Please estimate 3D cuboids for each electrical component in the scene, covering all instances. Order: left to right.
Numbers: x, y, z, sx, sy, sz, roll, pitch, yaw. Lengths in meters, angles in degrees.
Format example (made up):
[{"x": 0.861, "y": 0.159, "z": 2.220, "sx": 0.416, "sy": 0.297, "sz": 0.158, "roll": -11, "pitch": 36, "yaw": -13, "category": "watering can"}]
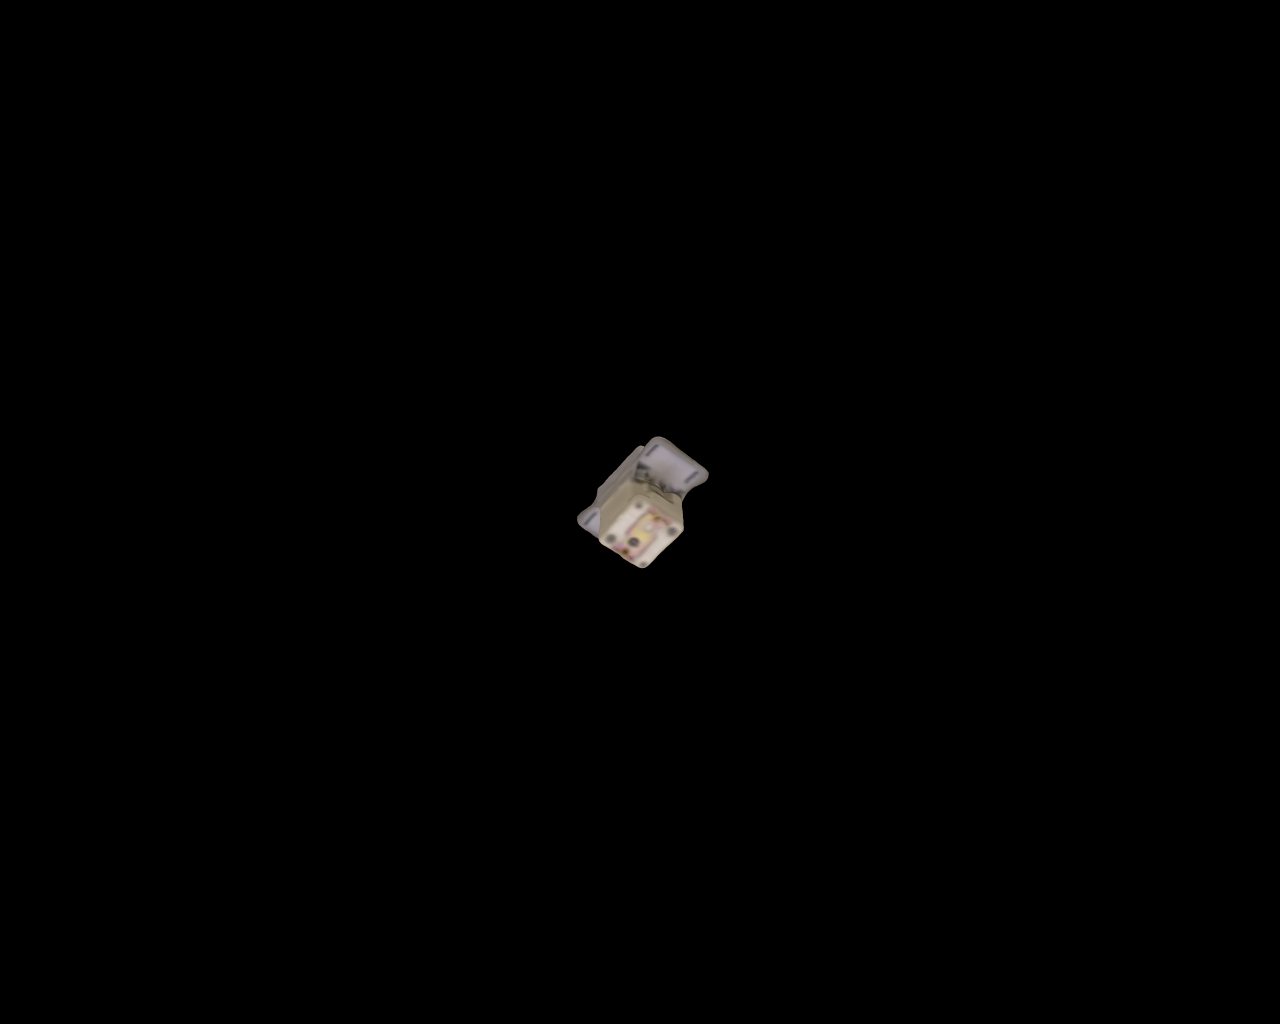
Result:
[{"x": 0.001, "y": -0.003, "z": 0.650, "sx": 0.042, "sy": 0.081, "sz": 0.064, "roll": 33, "pitch": 28, "yaw": -20, "category": "electrical component"}]
